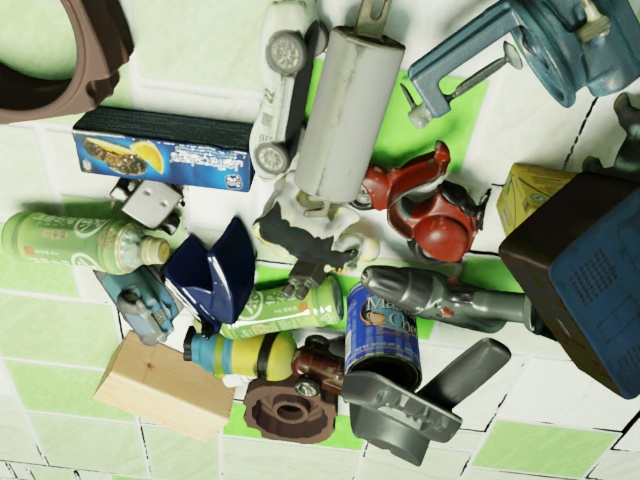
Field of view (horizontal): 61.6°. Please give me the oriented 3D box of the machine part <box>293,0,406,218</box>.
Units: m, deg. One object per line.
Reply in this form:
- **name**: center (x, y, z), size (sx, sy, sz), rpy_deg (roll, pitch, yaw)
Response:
- **machine part**: center (0.028, -0.128, 0.563), size (0.079, 0.079, 0.243), rpy_deg (13, 119, -6)

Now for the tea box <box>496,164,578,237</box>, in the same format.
- **tea box**: center (0.305, -0.027, 0.627), size (0.170, 0.098, 0.068), rpy_deg (8, 129, 0)

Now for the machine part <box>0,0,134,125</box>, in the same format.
- **machine part**: center (-0.308, -0.221, 0.528), size (0.201, 0.087, 0.201), rpy_deg (-5, 128, 9)

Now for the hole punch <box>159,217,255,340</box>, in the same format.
- **hole punch**: center (-0.128, 0.044, 0.707), size (0.092, 0.142, 0.115), rpy_deg (-28, 111, 20)

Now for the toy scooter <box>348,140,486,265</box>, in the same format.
- **toy scooter**: center (0.130, -0.048, 0.634), size (0.184, 0.075, 0.135), rpy_deg (34, 134, -17)

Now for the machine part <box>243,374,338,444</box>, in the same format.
- **machine part**: center (-0.051, 0.290, 0.948), size (0.179, 0.056, 0.179), rpy_deg (3, 129, 4)

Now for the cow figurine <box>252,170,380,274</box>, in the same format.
- **cow figurine**: center (0.000, -0.002, 0.665), size (0.167, 0.098, 0.068), rpy_deg (36, 158, -21)

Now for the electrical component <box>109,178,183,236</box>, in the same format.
- **electrical component**: center (-0.222, -0.050, 0.691), size (0.102, 0.045, 0.078), rpy_deg (31, 98, -22)

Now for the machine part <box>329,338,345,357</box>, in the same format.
- **machine part**: center (0.044, 0.185, 0.866), size (0.139, 0.039, 0.084), rpy_deg (-21, 117, 23)

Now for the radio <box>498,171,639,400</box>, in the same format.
- **radio**: center (0.294, 0.048, 0.548), size (0.131, 0.073, 0.229), rpy_deg (-44, 119, -3)

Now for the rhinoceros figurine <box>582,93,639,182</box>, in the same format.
- **rhinoceros figurine**: center (0.350, -0.116, 0.537), size (0.073, 0.112, 0.190), rpy_deg (24, 108, -8)

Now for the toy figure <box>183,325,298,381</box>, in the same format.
- **toy figure**: center (-0.123, 0.175, 0.837), size (0.180, 0.089, 0.082), rpy_deg (3, 138, 0)

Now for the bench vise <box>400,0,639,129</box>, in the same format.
- **bench vise**: center (0.172, -0.195, 0.485), size (0.241, 0.129, 0.223), rpy_deg (-33, 121, 20)

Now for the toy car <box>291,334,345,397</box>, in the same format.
- **toy car**: center (0.054, 0.209, 0.800), size (0.202, 0.089, 0.053), rpy_deg (23, 132, -6)

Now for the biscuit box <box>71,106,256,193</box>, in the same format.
- **biscuit box**: center (-0.174, -0.106, 0.626), size (0.203, 0.063, 0.059), rpy_deg (7, 130, 0)

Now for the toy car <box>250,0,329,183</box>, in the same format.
- **toy car**: center (-0.037, -0.152, 0.564), size (0.056, 0.073, 0.201), rpy_deg (22, 130, 10)

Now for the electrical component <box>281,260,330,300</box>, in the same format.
- **electrical component**: center (-0.014, 0.039, 0.731), size (0.021, 0.094, 0.063), rpy_deg (42, 159, -27)

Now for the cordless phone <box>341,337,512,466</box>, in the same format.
- **cordless phone**: center (0.129, 0.171, 0.647), size (0.146, 0.089, 0.184), rpy_deg (32, 114, -19)

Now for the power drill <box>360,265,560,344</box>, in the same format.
- **power drill**: center (0.192, 0.077, 0.670), size (0.232, 0.086, 0.207), rpy_deg (21, 161, -34)

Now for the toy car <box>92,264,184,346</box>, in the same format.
- **toy car**: center (-0.236, 0.067, 0.743), size (0.103, 0.162, 0.109), rpy_deg (-37, 125, -24)
